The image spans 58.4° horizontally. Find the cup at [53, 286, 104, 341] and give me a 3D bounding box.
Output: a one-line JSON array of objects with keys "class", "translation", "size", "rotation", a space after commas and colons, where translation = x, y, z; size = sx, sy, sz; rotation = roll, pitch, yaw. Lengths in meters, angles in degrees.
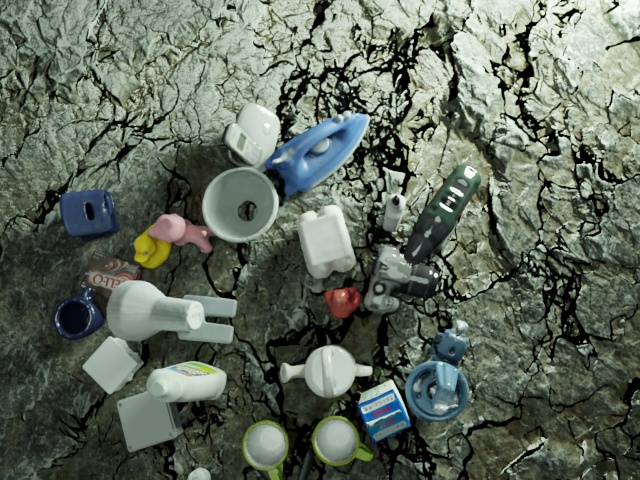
[{"class": "cup", "translation": [-0.508, 0.158, 1.244], "size": [0.091, 0.095, 0.118], "rotation": [19, 83, 8]}]

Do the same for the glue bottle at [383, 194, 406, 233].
[{"class": "glue bottle", "translation": [0.154, -0.066, 1.180], "size": [0.037, 0.173, 0.078], "rotation": [16, 83, 8]}]

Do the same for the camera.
[{"class": "camera", "translation": [0.171, 0.091, 1.191], "size": [0.136, 0.101, 0.143], "rotation": [15, 83, 7]}]

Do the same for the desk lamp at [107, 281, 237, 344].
[{"class": "desk lamp", "translation": [-0.295, 0.151, 1.165], "size": [0.203, 0.213, 0.118], "rotation": [4, 81, 6]}]

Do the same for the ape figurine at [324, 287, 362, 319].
[{"class": "ape figurine", "translation": [0.045, 0.126, 1.201], "size": [0.077, 0.092, 0.076], "rotation": [23, 84, 9]}]

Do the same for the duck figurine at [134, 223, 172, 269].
[{"class": "duck figurine", "translation": [-0.375, 0.008, 1.260], "size": [0.077, 0.086, 0.105], "rotation": [21, 84, 8]}]

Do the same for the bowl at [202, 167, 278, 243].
[{"class": "bowl", "translation": [-0.169, -0.071, 1.260], "size": [0.167, 0.075, 0.167], "rotation": [-1, 81, 5]}]

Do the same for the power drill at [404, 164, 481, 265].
[{"class": "power drill", "translation": [0.237, -0.036, 1.150], "size": [0.075, 0.208, 0.230], "rotation": [32, 85, 10]}]

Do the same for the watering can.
[{"class": "watering can", "translation": [0.012, 0.263, 1.130], "size": [0.173, 0.194, 0.101], "rotation": [-24, 80, 1]}]

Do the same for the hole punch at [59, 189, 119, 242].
[{"class": "hole punch", "translation": [-0.515, -0.060, 1.280], "size": [0.101, 0.091, 0.108], "rotation": [-17, 80, 3]}]

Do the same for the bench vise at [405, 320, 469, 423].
[{"class": "bench vise", "translation": [0.228, 0.255, 1.099], "size": [0.121, 0.220, 0.207], "rotation": [4, 81, 6]}]

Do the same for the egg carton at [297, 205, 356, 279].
[{"class": "egg carton", "translation": [0.011, 0.004, 1.234], "size": [0.107, 0.069, 0.150], "rotation": [-17, 80, 2]}]

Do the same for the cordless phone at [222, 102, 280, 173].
[{"class": "cordless phone", "translation": [-0.154, -0.232, 1.228], "size": [0.094, 0.185, 0.148], "rotation": [12, 82, 7]}]

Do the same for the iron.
[{"class": "iron", "translation": [0.001, -0.214, 1.233], "size": [0.258, 0.141, 0.118], "rotation": [-38, 80, -1]}]

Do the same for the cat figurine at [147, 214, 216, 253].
[{"class": "cat figurine", "translation": [-0.299, -0.020, 1.241], "size": [0.127, 0.118, 0.067], "rotation": [11, 82, 7]}]
